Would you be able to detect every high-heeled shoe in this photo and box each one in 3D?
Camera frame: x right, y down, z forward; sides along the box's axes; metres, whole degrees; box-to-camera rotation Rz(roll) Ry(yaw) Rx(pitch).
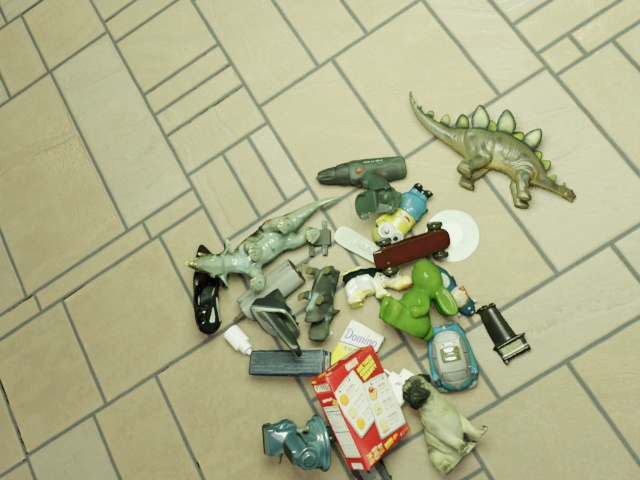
[{"bbox_3d":[-0.300,0.120,1.367,0.086,0.145,0.248,-21,76,7],"label":"high-heeled shoe"}]

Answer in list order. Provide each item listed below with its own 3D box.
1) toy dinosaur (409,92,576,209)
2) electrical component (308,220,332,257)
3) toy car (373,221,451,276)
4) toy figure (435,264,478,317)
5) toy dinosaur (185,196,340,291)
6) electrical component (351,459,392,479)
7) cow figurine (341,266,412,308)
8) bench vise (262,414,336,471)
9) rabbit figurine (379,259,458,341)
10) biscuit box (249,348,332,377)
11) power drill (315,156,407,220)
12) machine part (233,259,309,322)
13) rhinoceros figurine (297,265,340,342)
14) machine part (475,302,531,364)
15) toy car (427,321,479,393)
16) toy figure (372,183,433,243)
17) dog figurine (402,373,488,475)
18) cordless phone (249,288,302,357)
[{"bbox_3d":[0.407,-0.218,1.308,0.472,0.105,0.198,27,77,8],"label":"toy dinosaur"},{"bbox_3d":[-0.003,-0.004,1.391,0.063,0.021,0.094,-3,77,13],"label":"electrical component"},{"bbox_3d":[0.216,0.020,1.273,0.202,0.053,0.089,-18,102,-13],"label":"toy car"},{"bbox_3d":[0.308,0.121,1.277,0.154,0.058,0.064,44,116,16],"label":"toy figure"},{"bbox_3d":[-0.136,0.006,1.360,0.405,0.192,0.131,-34,116,-23],"label":"toy dinosaur"},{"bbox_3d":[0.107,0.514,1.241,0.075,0.047,0.119,-29,75,4],"label":"electrical component"},{"bbox_3d":[0.139,0.100,1.316,0.167,0.068,0.098,-18,68,7],"label":"cow figurine"},{"bbox_3d":[-0.005,0.453,1.233,0.241,0.223,0.129,-4,81,-19],"label":"bench vise"},{"bbox_3d":[0.232,0.132,1.215,0.159,0.121,0.170,24,87,7],"label":"rabbit figurine"},{"bbox_3d":[-0.074,0.297,1.297,0.203,0.059,0.063,-6,69,24],"label":"biscuit box"},{"bbox_3d":[0.109,-0.133,1.325,0.232,0.207,0.085,-11,118,2],"label":"power drill"},{"bbox_3d":[-0.124,0.127,1.361,0.243,0.079,0.079,-39,73,2],"label":"machine part"},{"bbox_3d":[0.002,0.152,1.316,0.073,0.112,0.190,-4,64,29],"label":"rhinoceros figurine"},{"bbox_3d":[0.419,0.209,1.243,0.084,0.039,0.139,-36,75,12],"label":"machine part"},{"bbox_3d":[0.301,0.266,1.223,0.109,0.103,0.161,-11,78,9],"label":"toy car"},{"bbox_3d":[0.203,-0.055,1.327,0.082,0.089,0.180,35,79,16],"label":"toy figure"},{"bbox_3d":[0.250,0.410,1.202,0.191,0.121,0.172,41,121,30],"label":"dog figurine"},{"bbox_3d":[-0.080,0.219,1.277,0.089,0.146,0.184,-34,49,-10],"label":"cordless phone"}]
